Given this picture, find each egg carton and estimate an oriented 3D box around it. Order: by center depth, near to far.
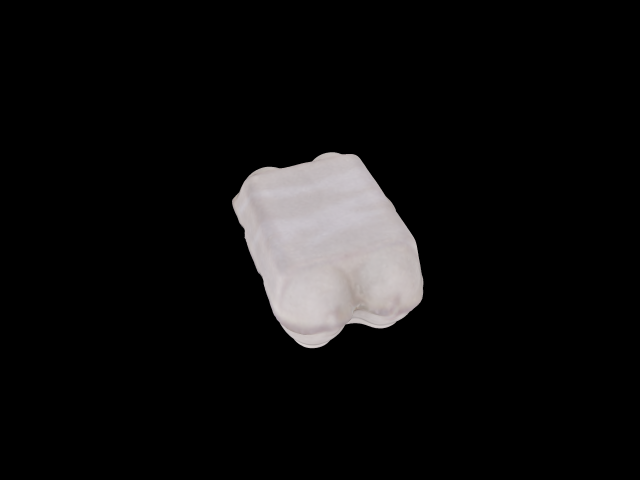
[{"bbox_3d":[0.004,0.001,0.400,0.107,0.069,0.150,-15,46,-15],"label":"egg carton"}]
